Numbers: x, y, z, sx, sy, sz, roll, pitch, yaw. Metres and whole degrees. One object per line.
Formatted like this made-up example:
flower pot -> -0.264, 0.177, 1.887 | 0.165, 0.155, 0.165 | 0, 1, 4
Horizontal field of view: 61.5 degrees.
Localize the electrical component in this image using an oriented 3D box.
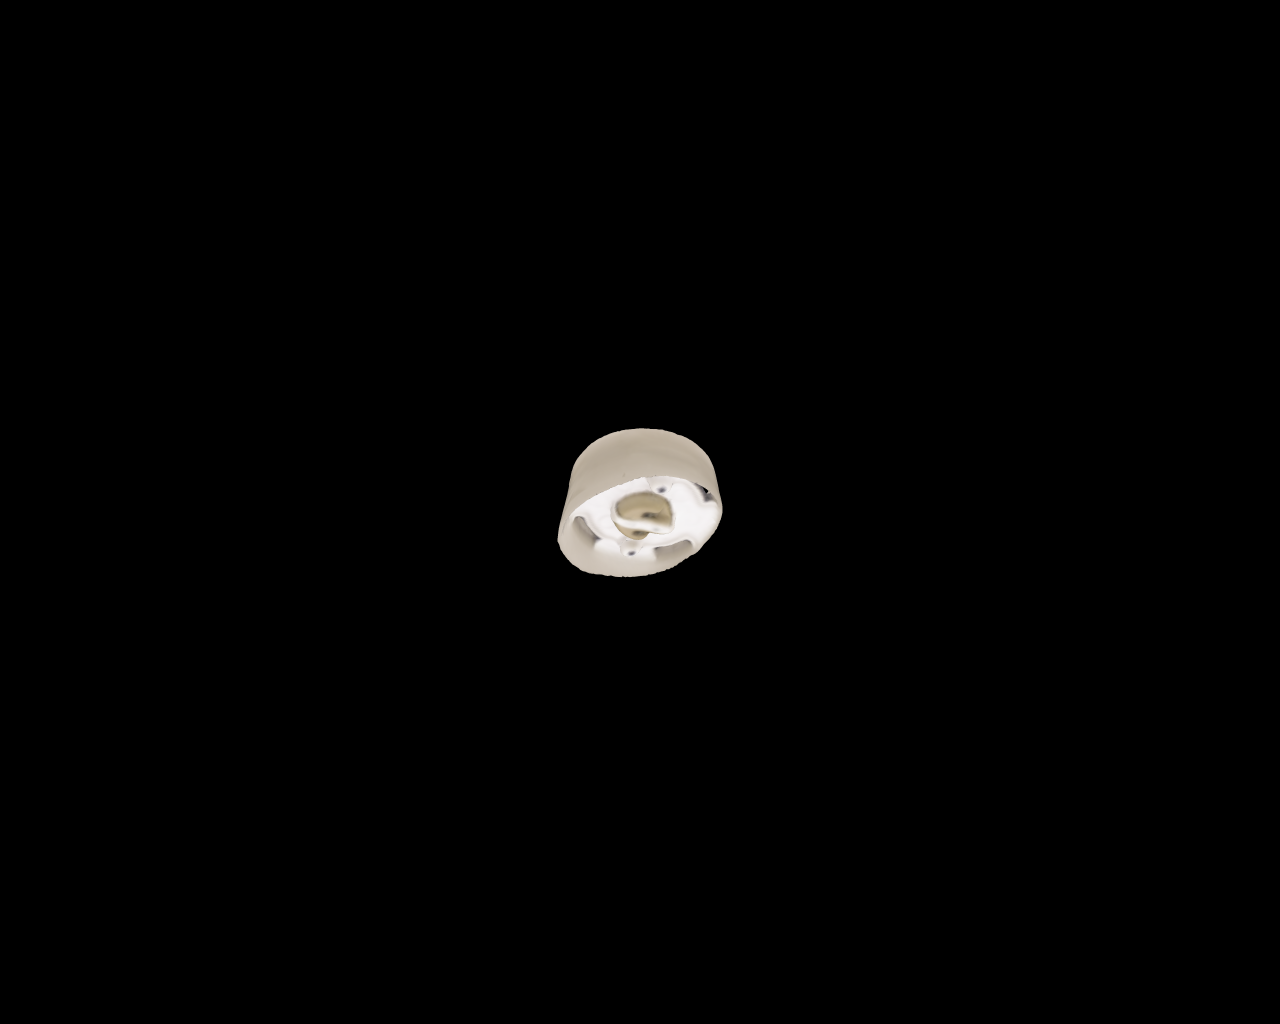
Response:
electrical component -> 0.001, -0.003, 0.650 | 0.099, 0.064, 0.099 | 0, -42, 0
